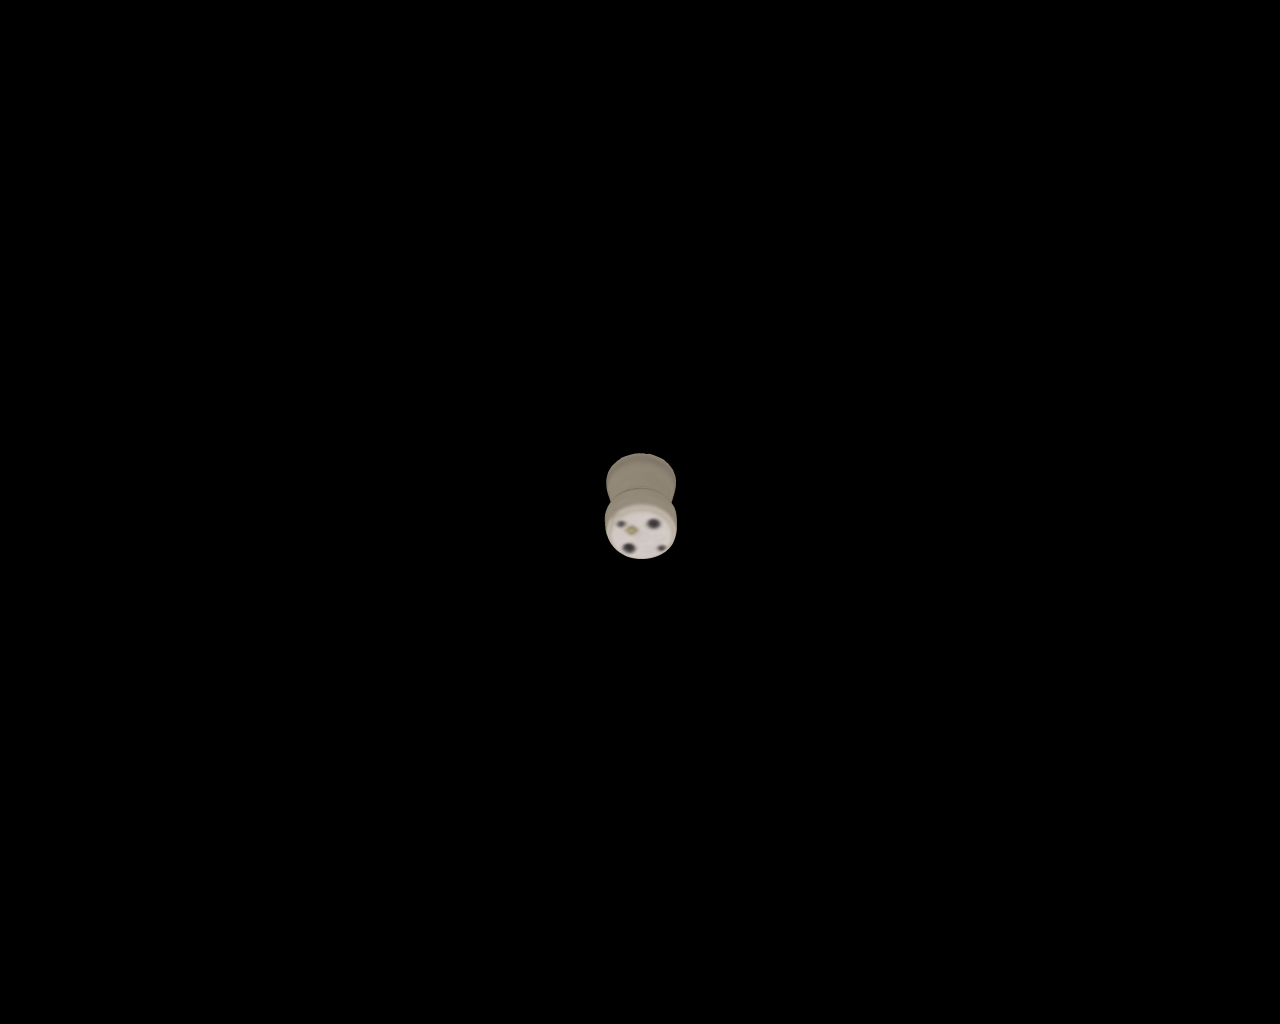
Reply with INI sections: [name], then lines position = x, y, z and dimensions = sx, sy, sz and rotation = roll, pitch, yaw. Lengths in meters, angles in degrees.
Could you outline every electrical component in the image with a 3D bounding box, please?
[electrical component]
position = 0.001, -0.003, 0.650
dimensions = 0.045, 0.044, 0.055
rotation = 0, 38, 0
